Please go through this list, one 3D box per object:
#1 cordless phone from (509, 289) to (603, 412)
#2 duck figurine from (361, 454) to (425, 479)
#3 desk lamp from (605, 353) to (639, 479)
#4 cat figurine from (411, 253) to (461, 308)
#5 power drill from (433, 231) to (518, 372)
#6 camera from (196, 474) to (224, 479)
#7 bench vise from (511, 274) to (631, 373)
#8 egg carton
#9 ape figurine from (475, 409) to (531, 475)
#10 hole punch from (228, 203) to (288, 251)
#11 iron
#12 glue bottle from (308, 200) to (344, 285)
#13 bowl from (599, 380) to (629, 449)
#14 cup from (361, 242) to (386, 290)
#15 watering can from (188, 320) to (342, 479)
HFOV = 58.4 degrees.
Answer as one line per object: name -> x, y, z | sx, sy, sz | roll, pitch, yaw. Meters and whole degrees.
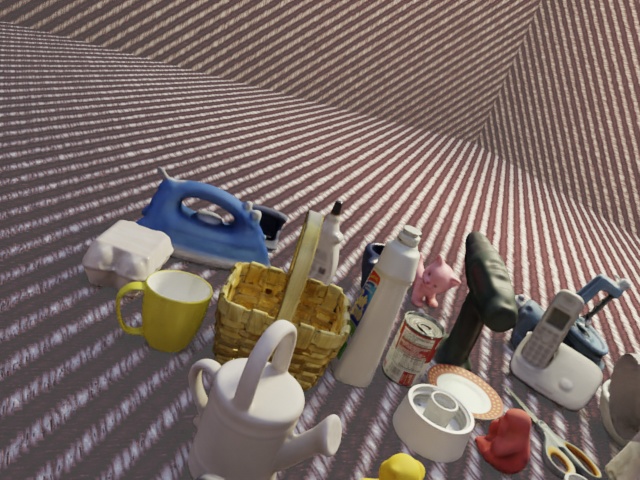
cordless phone -> 0.435, 0.192, 1.008 | 0.147, 0.185, 0.094 | 31, 24, 25
duck figurine -> 0.076, 0.276, 0.629 | 0.105, 0.086, 0.077 | -3, 31, -44
desk lamp -> 0.496, 0.281, 0.818 | 0.203, 0.213, 0.118 | 21, 22, 0
cat figurine -> 0.229, 0.076, 1.187 | 0.067, 0.118, 0.127 | 8, 25, -29
power drill -> 0.264, 0.115, 1.005 | 0.076, 0.208, 0.229 | 16, 22, -11
camera -> -0.069, 0.279, 0.475 | 0.143, 0.101, 0.137 | 23, 22, 5
bench vise -> 0.481, 0.149, 1.104 | 0.207, 0.220, 0.121 | 19, 22, -4
egg carton -> -0.300, 0.025, 0.903 | 0.107, 0.069, 0.150 | 19, 22, -3
ape figurine -> 0.261, 0.272, 0.793 | 0.076, 0.092, 0.078 | 33, 25, 29
hole punch -> -0.128, -0.043, 1.184 | 0.109, 0.091, 0.101 | 15, 23, -14
iron -> -0.195, -0.035, 1.040 | 0.259, 0.141, 0.118 | 16, 22, -12
glue bottle -> 0.010, 0.004, 1.087 | 0.078, 0.173, 0.037 | 27, 23, 17
bowl -> 0.539, 0.316, 0.960 | 0.167, 0.075, 0.167 | 18, 22, -7
cup -> 0.113, 0.067, 1.136 | 0.091, 0.095, 0.118 | 31, 24, 24
watering can -> -0.060, 0.173, 0.604 | 0.173, 0.194, 0.101 | 19, 22, -3
